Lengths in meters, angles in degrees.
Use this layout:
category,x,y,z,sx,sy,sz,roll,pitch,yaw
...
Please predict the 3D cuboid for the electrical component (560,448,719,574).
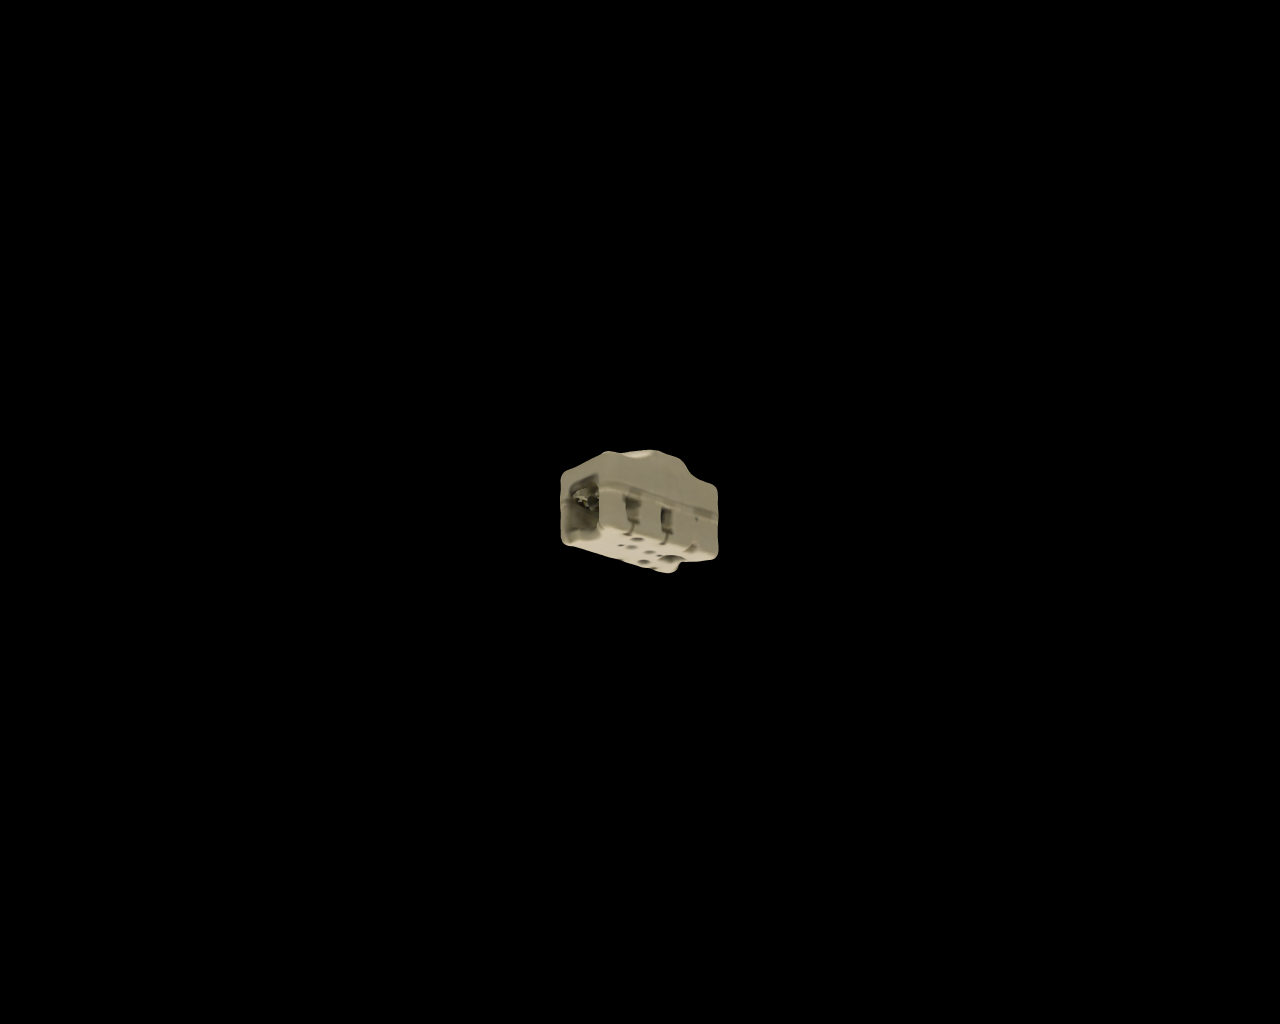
category,x,y,z,sx,sy,sz,roll,pitch,yaw
electrical component,0.001,-0.003,0.650,0.089,0.056,0.050,17,-27,-38
